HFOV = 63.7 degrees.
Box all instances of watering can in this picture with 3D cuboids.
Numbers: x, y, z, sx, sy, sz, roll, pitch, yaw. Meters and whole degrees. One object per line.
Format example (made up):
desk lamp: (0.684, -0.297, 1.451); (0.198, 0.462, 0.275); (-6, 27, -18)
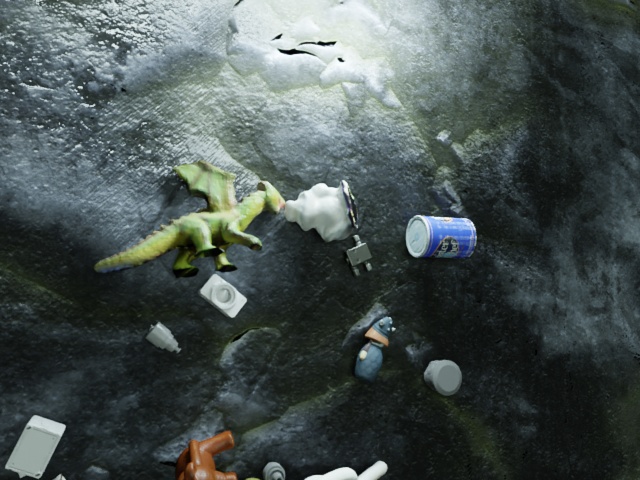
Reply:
watering can: (0.008, 0.546, 1.038); (0.223, 0.105, 0.345); (-55, 145, 9)

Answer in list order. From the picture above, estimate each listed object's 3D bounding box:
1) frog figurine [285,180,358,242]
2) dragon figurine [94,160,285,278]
frog figurine: (0.004, -0.060, 1.196); (0.159, 0.123, 0.137); (-14, 95, 14)
dragon figurine: (-0.262, -0.056, 1.100); (0.411, 0.120, 0.247); (-3, 64, -23)
